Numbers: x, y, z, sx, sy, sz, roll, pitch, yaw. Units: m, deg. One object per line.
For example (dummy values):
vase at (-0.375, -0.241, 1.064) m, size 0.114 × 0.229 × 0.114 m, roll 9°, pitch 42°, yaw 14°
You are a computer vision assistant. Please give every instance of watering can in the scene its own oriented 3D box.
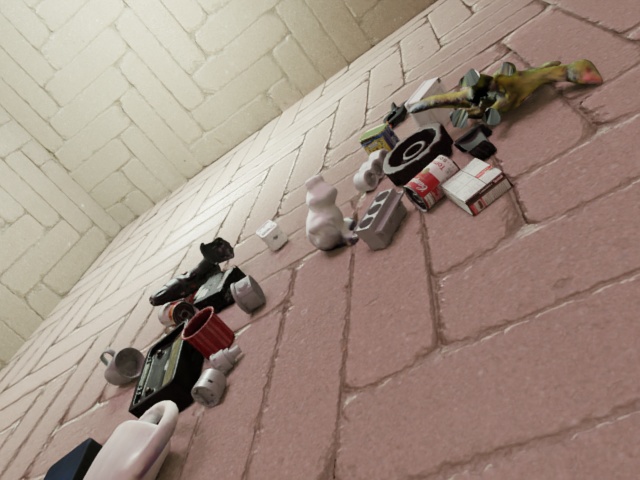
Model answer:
watering can at (-0.355, 0.407, 0.918) m, size 0.342 × 0.103 × 0.229 m, roll -38°, pitch 18°, yaw 43°

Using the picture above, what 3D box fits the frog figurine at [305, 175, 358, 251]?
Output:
frog figurine at (0.004, -0.058, 1.155) m, size 0.121 × 0.158 × 0.140 m, roll -29°, pitch 23°, yaw 31°

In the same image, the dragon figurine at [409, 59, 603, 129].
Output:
dragon figurine at (0.407, -0.335, 1.135) m, size 0.245 × 0.120 × 0.412 m, roll -21°, pitch 19°, yaw -26°
